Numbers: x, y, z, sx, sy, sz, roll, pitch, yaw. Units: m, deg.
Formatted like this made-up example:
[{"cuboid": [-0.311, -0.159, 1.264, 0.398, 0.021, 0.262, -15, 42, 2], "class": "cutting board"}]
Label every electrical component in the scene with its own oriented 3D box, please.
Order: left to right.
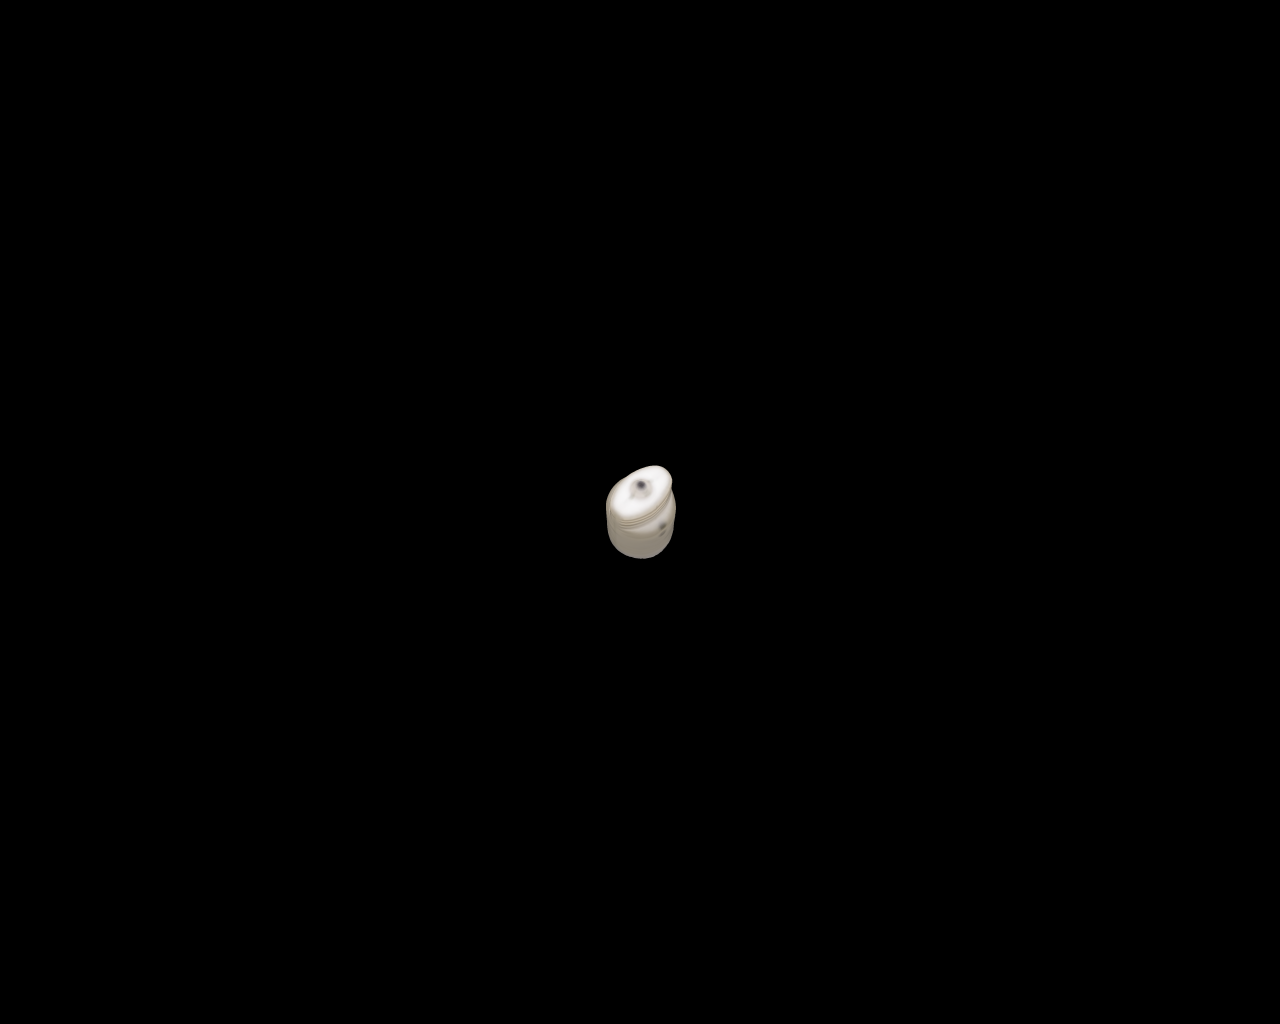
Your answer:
[{"cuboid": [0.001, -0.003, 0.650, 0.043, 0.043, 0.080, 0, -20, 0], "class": "electrical component"}]
